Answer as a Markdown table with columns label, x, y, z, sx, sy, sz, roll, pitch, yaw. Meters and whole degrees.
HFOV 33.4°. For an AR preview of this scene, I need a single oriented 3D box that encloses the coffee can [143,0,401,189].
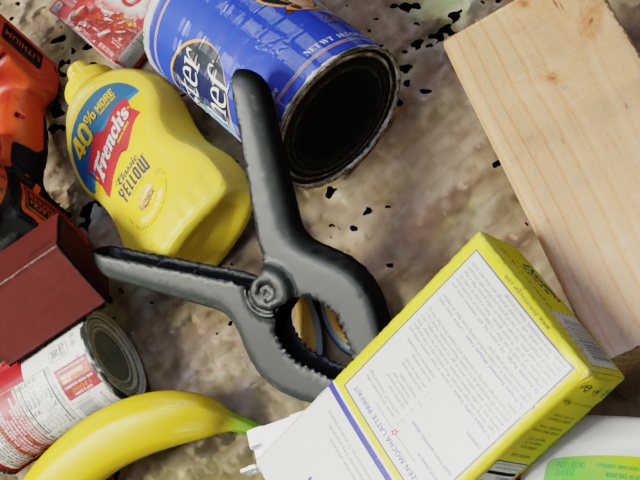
| label | x | y | z | sx | sy | sz | roll | pitch | yaw |
| --- | --- | --- | --- | --- | --- | --- | --- | --- | --- |
| coffee can | -0.032 | -0.113 | 0.686 | 0.103 | 0.102 | 0.140 | -48 | 60 | 1 |

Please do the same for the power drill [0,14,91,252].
| label | x | y | z | sx | sy | sz | roll | pitch | yaw |
| --- | --- | --- | --- | --- | --- | --- | --- | --- | --- |
| power drill | -0.230 | -0.076 | 0.726 | 0.057 | 0.184 | 0.187 | -23 | 54 | 14 |

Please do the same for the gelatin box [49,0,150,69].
| label | x | y | z | sx | sy | sz | roll | pitch | yaw |
| --- | --- | --- | --- | --- | --- | --- | --- | --- | --- |
| gelatin box | -0.152 | -0.177 | 0.805 | 0.089 | 0.030 | 0.073 | 40 | 90 | 30 |

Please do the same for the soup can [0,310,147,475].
| label | x | y | z | sx | sy | sz | roll | pitch | yaw |
| --- | --- | --- | --- | --- | --- | --- | --- | --- | --- |
| soup can | -0.172 | 0.098 | 0.689 | 0.102 | 0.068 | 0.068 | -31 | 62 | 10 |

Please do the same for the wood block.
| label | x | y | z | sx | sy | sz | roll | pitch | yaw |
| --- | --- | --- | --- | --- | --- | --- | --- | --- | --- |
| wood block | 0.154 | -0.032 | 0.579 | 0.090 | 0.090 | 0.206 | -28 | 63 | 13 |

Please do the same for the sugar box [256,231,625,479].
| label | x | y | z | sx | sy | sz | roll | pitch | yaw |
| --- | --- | --- | --- | --- | --- | --- | --- | --- | --- |
| sugar box | 0.054 | 0.091 | 0.531 | 0.176 | 0.048 | 0.093 | -48 | 52 | 20 |

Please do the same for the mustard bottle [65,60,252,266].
| label | x | y | z | sx | sy | sz | roll | pitch | yaw |
| --- | --- | --- | --- | --- | --- | --- | --- | --- | --- |
| mustard bottle | -0.124 | -0.061 | 0.731 | 0.192 | 0.058 | 0.096 | 51 | 118 | 31 |

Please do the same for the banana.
| label | x | y | z | sx | sy | sz | roll | pitch | yaw |
| --- | --- | --- | --- | --- | --- | --- | --- | --- | --- |
| banana | -0.133 | 0.143 | 0.659 | 0.198 | 0.037 | 0.069 | -30 | 99 | 13 |

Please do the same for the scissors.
| label | x | y | z | sx | sy | sz | roll | pitch | yaw |
| --- | --- | --- | --- | --- | --- | --- | --- | --- | --- |
| scissors | -0.004 | 0.001 | 0.681 | 0.096 | 0.016 | 0.202 | -11 | 67 | 19 |

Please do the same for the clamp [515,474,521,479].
| label | x | y | z | sx | sy | sz | roll | pitch | yaw |
| --- | --- | --- | --- | --- | --- | --- | --- | --- | --- |
| clamp | 0.041 | 0.179 | 0.570 | 0.120 | 0.039 | 0.171 | 35 | 75 | 24 |

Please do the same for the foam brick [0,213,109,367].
| label | x | y | z | sx | sy | sz | roll | pitch | yaw |
| --- | --- | --- | --- | --- | --- | --- | --- | --- | --- |
| foam brick | -0.180 | 0.031 | 0.672 | 0.078 | 0.051 | 0.053 | -33 | 27 | 4 |

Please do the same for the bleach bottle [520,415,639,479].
| label | x | y | z | sx | sy | sz | roll | pitch | yaw |
| --- | --- | --- | --- | --- | --- | --- | --- | --- | --- |
| bleach bottle | 0.123 | 0.198 | 0.466 | 0.103 | 0.068 | 0.250 | -1 | 47 | 23 |

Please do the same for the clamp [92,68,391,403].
| label | x | y | z | sx | sy | sz | roll | pitch | yaw |
| --- | --- | --- | --- | --- | --- | --- | --- | --- | --- |
| clamp | -0.022 | 0.016 | 0.617 | 0.210 | 0.036 | 0.165 | 40 | 115 | 12 |

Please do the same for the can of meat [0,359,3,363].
| label | x | y | z | sx | sy | sz | roll | pitch | yaw |
| --- | --- | --- | --- | --- | --- | --- | --- | --- | --- |
| can of meat | -0.251 | 0.057 | 0.721 | 0.058 | 0.102 | 0.084 | 20 | 82 | 44 |
